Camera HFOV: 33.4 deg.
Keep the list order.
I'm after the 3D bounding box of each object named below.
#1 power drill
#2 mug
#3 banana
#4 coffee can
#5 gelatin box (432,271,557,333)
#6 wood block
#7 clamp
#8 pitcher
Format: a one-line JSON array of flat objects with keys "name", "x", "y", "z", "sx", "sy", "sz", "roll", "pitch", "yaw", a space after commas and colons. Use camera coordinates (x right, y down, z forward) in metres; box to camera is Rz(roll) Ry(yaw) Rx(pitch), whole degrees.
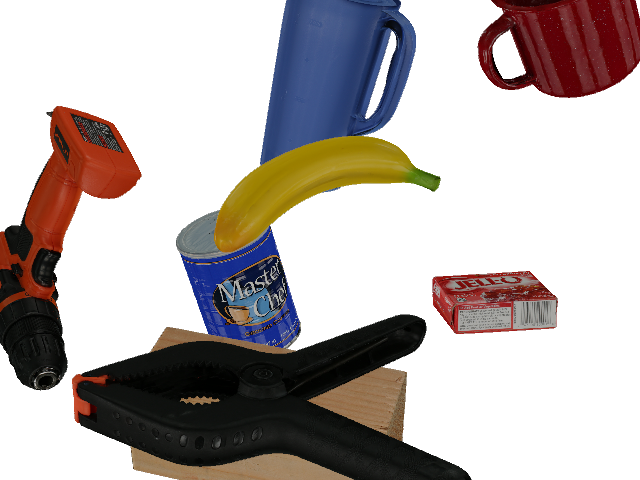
[{"name": "power drill", "x": -0.212, "y": 0.002, "z": 0.852, "sx": 0.057, "sy": 0.188, "sz": 0.185, "roll": 17, "pitch": 25, "yaw": -38}, {"name": "mug", "x": 0.158, "y": -0.143, "z": 0.710, "sx": 0.117, "sy": 0.081, "sz": 0.093, "roll": -35, "pitch": 39, "yaw": -5}, {"name": "banana", "x": -0.005, "y": -0.042, "z": 0.773, "sx": 0.197, "sy": 0.037, "sz": 0.070, "roll": -19, "pitch": 40, "yaw": -32}, {"name": "coffee can", "x": -0.087, "y": 0.048, "z": 1.158, "sx": 0.103, "sy": 0.140, "sz": 0.103, "roll": -13, "pitch": 26, "yaw": 6}, {"name": "gelatin box", "x": 0.144, "y": 0.050, "z": 0.895, "sx": 0.089, "sy": 0.030, "sz": 0.073, "roll": -3, "pitch": 16, "yaw": -6}, {"name": "wood block", "x": -0.041, "y": 0.146, "z": 0.860, "sx": 0.206, "sy": 0.090, "sz": 0.090, "roll": 10, "pitch": 36, "yaw": 13}, {"name": "clamp", "x": -0.026, "y": 0.083, "z": 0.585, "sx": 0.210, "sy": 0.036, "sz": 0.164, "roll": 4, "pitch": 25, "yaw": 2}, {"name": "pitcher", "x": 0.011, "y": -0.180, "z": 1.257, "sx": 0.145, "sy": 0.243, "sz": 0.149, "roll": 8, "pitch": 23, "yaw": -13}]
